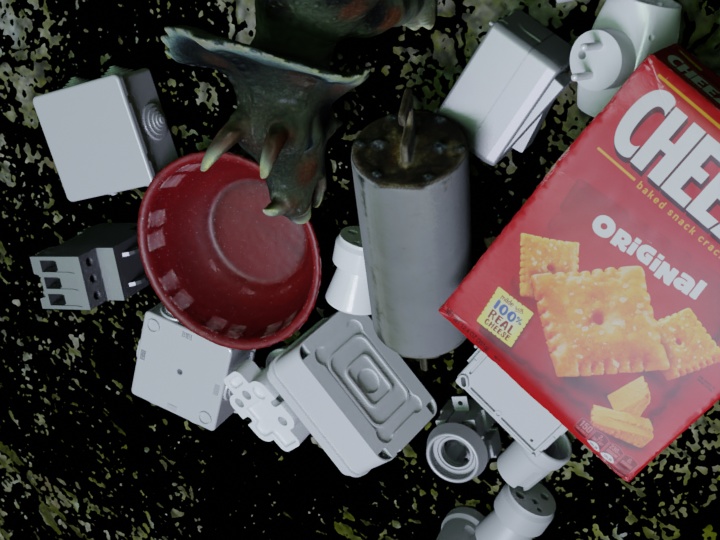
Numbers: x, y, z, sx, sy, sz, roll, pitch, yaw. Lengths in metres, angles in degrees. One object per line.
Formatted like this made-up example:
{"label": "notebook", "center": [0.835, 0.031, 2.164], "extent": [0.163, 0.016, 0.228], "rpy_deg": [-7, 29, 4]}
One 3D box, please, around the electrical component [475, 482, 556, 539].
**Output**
{"label": "electrical component", "center": [0.121, 0.194, 0.836], "extent": [0.045, 0.045, 0.055], "rpy_deg": [32, 120, 10]}

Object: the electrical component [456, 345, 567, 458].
{"label": "electrical component", "center": [0.122, 0.074, 0.782], "extent": [0.096, 0.061, 0.061], "rpy_deg": [45, 125, 11]}

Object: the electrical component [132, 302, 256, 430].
{"label": "electrical component", "center": [-0.141, 0.077, 0.908], "extent": [0.100, 0.048, 0.099], "rpy_deg": [22, 116, 15]}

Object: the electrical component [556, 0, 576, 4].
{"label": "electrical component", "center": [0.150, -0.193, 0.638], "extent": [0.056, 0.089, 0.050], "rpy_deg": [-4, 108, 26]}

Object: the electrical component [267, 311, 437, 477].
{"label": "electrical component", "center": [-0.007, 0.093, 0.832], "extent": [0.113, 0.078, 0.057], "rpy_deg": [52, 141, -2]}

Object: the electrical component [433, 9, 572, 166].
{"label": "electrical component", "center": [0.096, -0.114, 0.713], "extent": [0.061, 0.062, 0.096], "rpy_deg": [37, 121, 7]}

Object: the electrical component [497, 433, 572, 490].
{"label": "electrical component", "center": [0.131, 0.140, 0.813], "extent": [0.040, 0.040, 0.046], "rpy_deg": [41, 127, 5]}

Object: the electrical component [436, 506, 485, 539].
{"label": "electrical component", "center": [0.080, 0.219, 0.865], "extent": [0.040, 0.046, 0.040], "rpy_deg": [9, 114, 22]}

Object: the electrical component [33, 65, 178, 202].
{"label": "electrical component", "center": [-0.200, -0.109, 0.861], "extent": [0.100, 0.048, 0.099], "rpy_deg": [-9, 106, 27]}

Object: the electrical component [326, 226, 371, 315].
{"label": "electrical component", "center": [0.000, 0.000, 0.814], "extent": [0.045, 0.045, 0.055], "rpy_deg": [19, 117, 17]}

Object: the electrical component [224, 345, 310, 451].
{"label": "electrical component", "center": [-0.063, 0.098, 0.869], "extent": [0.078, 0.057, 0.058], "rpy_deg": [49, 137, -4]}

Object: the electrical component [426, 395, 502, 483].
{"label": "electrical component", "center": [0.080, 0.131, 0.823], "extent": [0.048, 0.055, 0.066], "rpy_deg": [-5, 108, 27]}

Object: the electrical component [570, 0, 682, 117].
{"label": "electrical component", "center": [0.157, -0.131, 0.668], "extent": [0.043, 0.079, 0.077], "rpy_deg": [33, 123, 35]}
